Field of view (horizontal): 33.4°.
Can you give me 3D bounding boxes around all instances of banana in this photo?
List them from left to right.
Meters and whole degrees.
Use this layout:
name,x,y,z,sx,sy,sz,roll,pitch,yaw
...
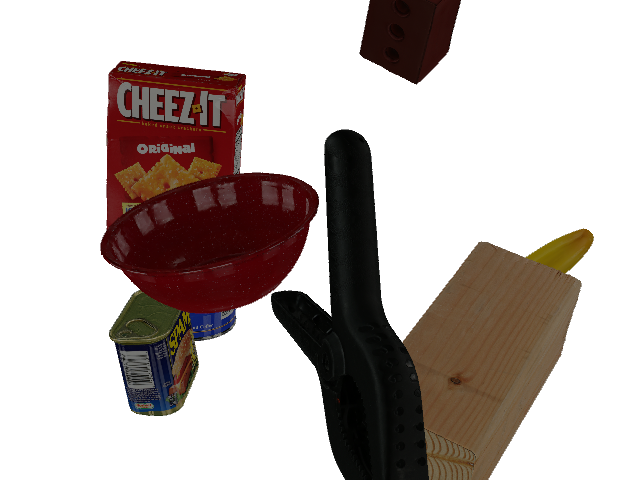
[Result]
name,x,y,z,sx,sy,sz,roll,pitch,yaw
banana,0.173,0.054,1.015,0.198,0.037,0.069,-35,-2,0

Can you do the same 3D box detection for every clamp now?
name,x,y,z,sx,sy,sz,roll,pitch,yaw
clamp,0.020,0.055,0.581,0.036,0.210,0.165,-4,-44,-19

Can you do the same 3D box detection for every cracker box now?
name,x,y,z,sx,sy,sz,roll,pitch,yaw
cracker box,-0.185,-0.109,1.357,0.164,0.214,0.072,6,23,3

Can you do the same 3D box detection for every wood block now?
name,x,y,z,sx,sy,sz,roll,pitch,yaw
wood block,0.111,0.101,0.801,0.091,0.090,0.205,23,43,21

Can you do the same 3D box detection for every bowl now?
name,x,y,z,sx,sy,sz,roll,pitch,yaw
bowl,-0.075,0.007,0.783,0.162,0.055,0.162,-10,26,5

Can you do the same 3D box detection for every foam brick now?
name,x,y,z,sx,sy,sz,roll,pitch,yaw
foam brick,0.067,-0.164,0.776,0.053,0.051,0.078,30,-36,16

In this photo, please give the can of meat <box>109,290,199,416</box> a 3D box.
name,x,y,z,sx,sy,sz,roll,pitch,yaw
can of meat,-0.151,0.102,0.995,0.057,0.084,0.102,-2,25,10

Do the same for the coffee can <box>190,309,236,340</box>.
name,x,y,z,sx,sy,sz,roll,pitch,yaw
coffee can,-0.144,0.027,1.196,0.103,0.140,0.103,2,24,-1
